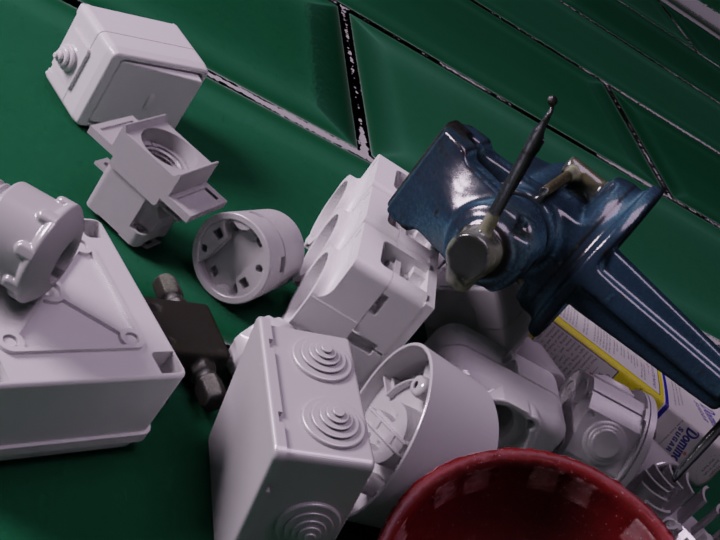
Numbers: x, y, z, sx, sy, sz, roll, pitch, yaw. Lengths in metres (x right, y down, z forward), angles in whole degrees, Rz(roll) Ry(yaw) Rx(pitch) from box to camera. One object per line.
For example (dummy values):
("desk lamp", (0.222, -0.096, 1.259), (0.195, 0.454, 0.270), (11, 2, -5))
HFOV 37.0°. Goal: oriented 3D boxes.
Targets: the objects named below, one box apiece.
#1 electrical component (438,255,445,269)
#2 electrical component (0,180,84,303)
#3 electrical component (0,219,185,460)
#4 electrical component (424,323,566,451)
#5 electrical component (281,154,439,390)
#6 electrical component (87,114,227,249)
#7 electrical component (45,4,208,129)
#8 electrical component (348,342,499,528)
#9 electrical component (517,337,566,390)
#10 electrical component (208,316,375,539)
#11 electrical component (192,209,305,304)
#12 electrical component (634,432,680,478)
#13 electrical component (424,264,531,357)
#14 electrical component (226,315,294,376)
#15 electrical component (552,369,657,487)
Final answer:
("electrical component", (0.036, -0.013, 0.790), (0.055, 0.048, 0.066), (35, 27, 11))
("electrical component", (-0.152, -0.019, 0.455), (0.062, 0.048, 0.048), (30, 28, -1))
("electrical component", (-0.154, 0.028, 0.493), (0.109, 0.056, 0.108), (2, 44, -48))
("electrical component", (0.081, 0.085, 0.683), (0.095, 0.053, 0.059), (29, 29, -16))
("electrical component", (0.000, 0.000, 0.679), (0.062, 0.089, 0.150), (32, 28, -11))
("electrical component", (-0.125, -0.051, 0.639), (0.081, 0.063, 0.042), (42, 29, 9))
("electrical component", (-0.160, -0.131, 0.721), (0.096, 0.061, 0.061), (0, 45, -49))
("electrical component", (0.023, 0.089, 0.564), (0.064, 0.099, 0.099), (28, 28, -30))
("electrical component", (0.114, 0.066, 0.765), (0.040, 0.040, 0.078), (14, 30, -37))
("electrical component", (-0.034, 0.085, 0.504), (0.048, 0.099, 0.099), (11, 36, -19))
("electrical component", (-0.066, -0.010, 0.657), (0.055, 0.055, 0.047), (45, 25, 13))
("electrical component", (0.192, 0.128, 0.757), (0.045, 0.045, 0.055), (14, 35, -37))
("electrical component", (0.091, 0.021, 0.756), (0.096, 0.062, 0.061), (-38, 121, -53))
("electrical component", (-0.042, 0.059, 0.591), (0.062, 0.043, 0.043), (49, 30, 17))
("electrical component", (0.155, 0.108, 0.709), (0.051, 0.080, 0.080), (28, 29, -6))
